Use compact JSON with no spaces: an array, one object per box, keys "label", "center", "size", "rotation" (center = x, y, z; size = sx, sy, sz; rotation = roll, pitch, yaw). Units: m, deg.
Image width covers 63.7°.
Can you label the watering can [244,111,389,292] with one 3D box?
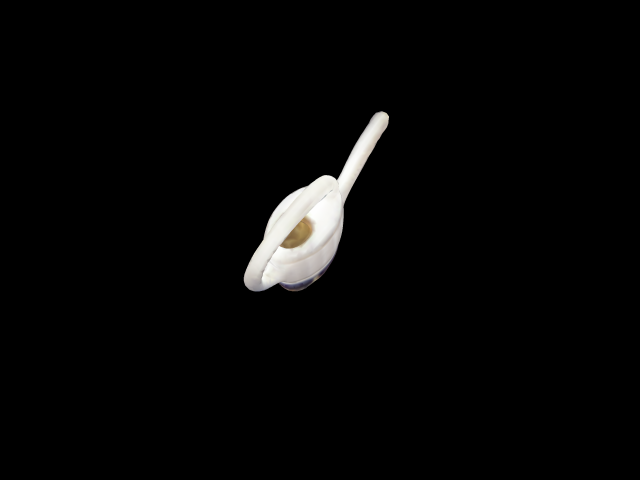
[{"label":"watering can","center":[0.003,-0.043,0.850],"size":[0.105,0.352,0.220],"rotation":[37,-18,13]}]
